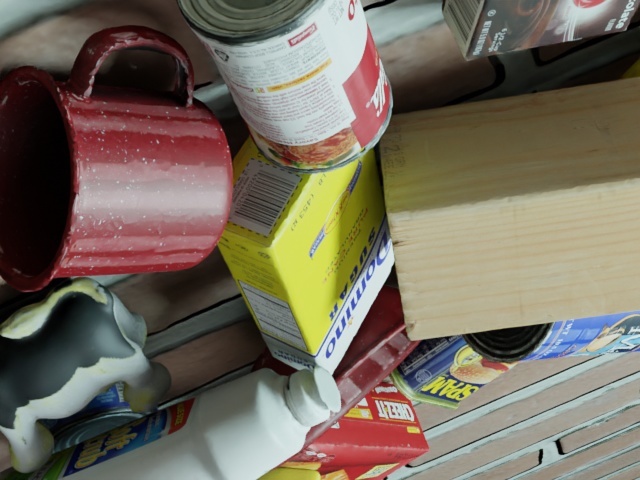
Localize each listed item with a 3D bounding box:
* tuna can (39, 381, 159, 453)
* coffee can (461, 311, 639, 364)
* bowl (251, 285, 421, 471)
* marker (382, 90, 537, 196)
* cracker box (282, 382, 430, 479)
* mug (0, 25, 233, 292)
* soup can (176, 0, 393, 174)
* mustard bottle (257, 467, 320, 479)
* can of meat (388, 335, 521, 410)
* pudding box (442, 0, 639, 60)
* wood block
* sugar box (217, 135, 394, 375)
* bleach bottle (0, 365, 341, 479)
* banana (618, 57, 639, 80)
[{"bbox_3d":[-0.152,0.121,0.720,0.086,0.034,0.086,-17,150,-10],"label":"tuna can"},{"bbox_3d":[0.171,0.028,0.715,0.140,0.103,0.103,0,144,-34],"label":"coffee can"},{"bbox_3d":[0.006,0.079,0.704,0.162,0.055,0.162,-41,166,-13],"label":"bowl"},{"bbox_3d":[0.081,-0.048,0.613,0.121,0.020,0.020,-32,150,16],"label":"marker"},{"bbox_3d":[-0.043,0.190,0.871,0.214,0.072,0.163,-39,146,29],"label":"cracker box"},{"bbox_3d":[-0.088,-0.036,0.458,0.081,0.093,0.117,-2,120,-41],"label":"mug"},{"bbox_3d":[-0.013,-0.081,0.444,0.068,0.068,0.102,-24,150,3],"label":"soup can"},{"bbox_3d":[-0.099,0.192,0.753,0.191,0.058,0.096,5,139,-5],"label":"mustard bottle"},{"bbox_3d":[0.105,0.079,0.806,0.084,0.057,0.102,-38,148,20],"label":"can of meat"},{"bbox_3d":[0.109,-0.136,0.465,0.090,0.039,0.114,-12,150,-18],"label":"pudding box"},{"bbox_3d":[0.139,-0.020,0.553,0.206,0.090,0.091,-8,129,6],"label":"wood block"},{"bbox_3d":[-0.003,0.001,0.566,0.093,0.048,0.176,-59,156,-19],"label":"sugar box"},{"bbox_3d":[-0.099,0.134,0.631,0.251,0.068,0.102,-28,-174,19],"label":"bleach bottle"},{"bbox_3d":[0.190,-0.098,0.574,0.069,0.037,0.198,-16,151,-49],"label":"banana"}]
